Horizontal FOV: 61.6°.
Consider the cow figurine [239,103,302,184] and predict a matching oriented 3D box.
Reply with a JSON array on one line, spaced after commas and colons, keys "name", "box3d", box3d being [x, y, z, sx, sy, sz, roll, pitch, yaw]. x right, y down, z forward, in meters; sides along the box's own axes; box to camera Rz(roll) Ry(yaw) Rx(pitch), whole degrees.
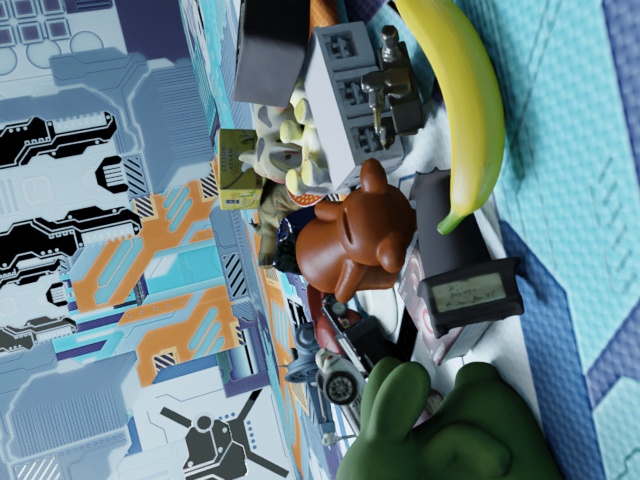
[{"name": "cow figurine", "box3d": [-0.061, -0.170, 0.754, 0.127, 0.085, 0.195, -35, 56, 52]}]

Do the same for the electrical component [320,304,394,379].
[{"name": "electrical component", "box3d": [0.052, 0.133, 0.745, 0.119, 0.048, 0.075, 57, 163, 10]}]

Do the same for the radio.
[{"name": "radio", "box3d": [-0.057, -0.277, 0.625, 0.131, 0.073, 0.229, 125, 150, -64]}]

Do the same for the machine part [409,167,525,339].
[{"name": "machine part", "box3d": [0.108, 0.004, 0.428, 0.039, 0.084, 0.139, 43, -150, -55]}]

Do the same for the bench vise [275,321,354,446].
[{"name": "bench vise", "box3d": [-0.005, 0.264, 1.012, 0.223, 0.129, 0.241, 103, 157, -60]}]

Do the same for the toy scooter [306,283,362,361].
[{"name": "toy scooter", "box3d": [0.021, 0.115, 0.859, 0.184, 0.075, 0.135, -147, 45, -77]}]

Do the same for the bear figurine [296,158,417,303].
[{"name": "bear figurine", "box3d": [0.055, -0.008, 0.572, 0.196, 0.132, 0.120, -36, 68, 57]}]

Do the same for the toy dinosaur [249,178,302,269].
[{"name": "toy dinosaur", "box3d": [-0.067, -0.052, 0.983, 0.471, 0.105, 0.198, 142, 123, -62]}]

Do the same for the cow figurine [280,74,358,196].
[{"name": "cow figurine", "box3d": [0.005, -0.135, 0.664, 0.068, 0.098, 0.167, -30, 63, 55]}]

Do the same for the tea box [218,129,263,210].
[{"name": "tea box", "box3d": [-0.129, -0.108, 0.867, 0.169, 0.068, 0.098, 134, 134, -78]}]

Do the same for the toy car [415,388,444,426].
[{"name": "toy car", "box3d": [0.105, 0.203, 0.653, 0.089, 0.053, 0.202, 53, 164, 12]}]

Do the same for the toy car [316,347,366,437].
[{"name": "toy car", "box3d": [0.053, 0.219, 0.647, 0.201, 0.056, 0.073, 61, 170, 0]}]

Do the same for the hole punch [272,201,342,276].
[{"name": "hole punch", "box3d": [-0.002, -0.002, 0.733, 0.142, 0.116, 0.092, 113, 169, -68]}]

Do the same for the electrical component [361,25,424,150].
[{"name": "electrical component", "box3d": [0.062, -0.124, 0.465, 0.102, 0.045, 0.078, 35, -139, -74]}]

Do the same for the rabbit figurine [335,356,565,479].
[{"name": "rabbit figurine", "box3d": [0.090, 0.175, 0.439, 0.121, 0.170, 0.159, 138, 117, -74]}]
